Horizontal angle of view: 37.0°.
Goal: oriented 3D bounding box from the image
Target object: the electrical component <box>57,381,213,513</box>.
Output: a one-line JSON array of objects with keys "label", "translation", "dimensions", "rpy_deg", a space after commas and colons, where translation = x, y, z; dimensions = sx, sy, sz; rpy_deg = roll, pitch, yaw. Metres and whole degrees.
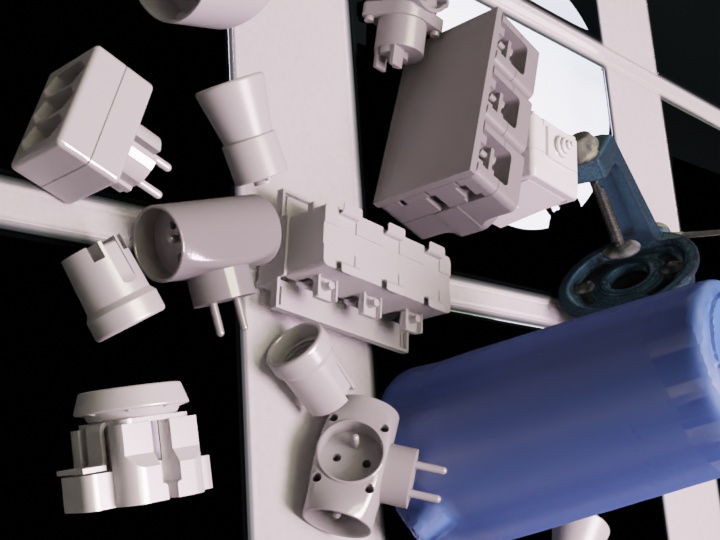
[{"label": "electrical component", "translation": [-0.113, 0.087, 0.542], "dimensions": [0.078, 0.058, 0.057], "rpy_deg": [0, 80, -48]}]

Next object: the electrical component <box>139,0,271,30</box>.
[{"label": "electrical component", "translation": [-0.091, -0.191, 0.630], "dimensions": [0.064, 0.099, 0.099], "rpy_deg": [-13, 87, -43]}]

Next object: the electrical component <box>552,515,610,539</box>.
[{"label": "electrical component", "translation": [0.162, 0.215, 0.816], "dimensions": [0.045, 0.045, 0.055], "rpy_deg": [49, 46, -25]}]

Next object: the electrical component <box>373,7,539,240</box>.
[{"label": "electrical component", "translation": [0.075, -0.105, 0.792], "dimensions": [0.062, 0.089, 0.150], "rpy_deg": [36, 53, -35]}]

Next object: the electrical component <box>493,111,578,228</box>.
[{"label": "electrical component", "translation": [0.124, -0.076, 0.832], "dimensions": [0.062, 0.096, 0.061], "rpy_deg": [22, 63, -43]}]

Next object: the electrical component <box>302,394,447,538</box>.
[{"label": "electrical component", "translation": [0.013, 0.123, 0.659], "dimensions": [0.044, 0.079, 0.077], "rpy_deg": [87, 16, -56]}]

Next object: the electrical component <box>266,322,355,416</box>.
[{"label": "electrical component", "translation": [-0.029, 0.061, 0.660], "dimensions": [0.046, 0.040, 0.040], "rpy_deg": [57, 43, -26]}]

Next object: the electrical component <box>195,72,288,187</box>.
[{"label": "electrical component", "translation": [-0.070, -0.084, 0.662], "dimensions": [0.044, 0.044, 0.065], "rpy_deg": [-30, 104, -49]}]

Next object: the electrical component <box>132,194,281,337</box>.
[{"label": "electrical component", "translation": [-0.082, -0.002, 0.617], "dimensions": [0.077, 0.043, 0.079], "rpy_deg": [-12, 86, -49]}]

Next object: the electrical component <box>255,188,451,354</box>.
[{"label": "electrical component", "translation": [0.000, 0.000, 0.693], "dimensions": [0.121, 0.063, 0.078], "rpy_deg": [22, 61, -42]}]

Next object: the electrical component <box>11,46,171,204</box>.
[{"label": "electrical component", "translation": [-0.134, -0.067, 0.578], "dimensions": [0.077, 0.047, 0.065], "rpy_deg": [36, 53, -35]}]

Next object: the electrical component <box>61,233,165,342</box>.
[{"label": "electrical component", "translation": [-0.130, 0.009, 0.564], "dimensions": [0.040, 0.040, 0.046], "rpy_deg": [-31, 95, -49]}]
